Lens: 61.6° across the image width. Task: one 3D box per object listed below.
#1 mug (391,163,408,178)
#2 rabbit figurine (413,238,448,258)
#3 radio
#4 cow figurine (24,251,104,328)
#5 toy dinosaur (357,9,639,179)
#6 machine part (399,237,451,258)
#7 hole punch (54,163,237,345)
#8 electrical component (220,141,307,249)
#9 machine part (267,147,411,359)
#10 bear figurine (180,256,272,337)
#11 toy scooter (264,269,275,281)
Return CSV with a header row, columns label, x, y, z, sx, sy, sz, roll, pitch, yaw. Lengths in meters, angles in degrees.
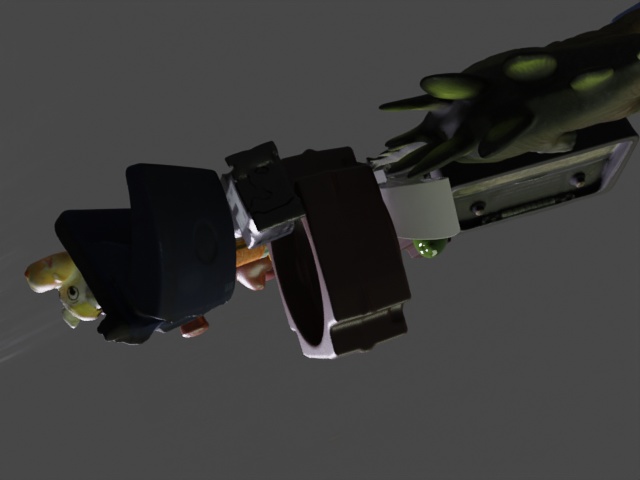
label,x,y,z,sx,sy,sz,roll,pitch,yaw
mug,0.104,-0.067,0.815,0.107,0.109,0.081,-11,-173,22
rabbit figurine,0.192,-0.047,1.051,0.121,0.170,0.159,-27,174,37
radio,0.258,-0.087,0.681,0.230,0.073,0.131,-15,150,6
cow figurine,-0.192,0.044,0.517,0.068,0.098,0.167,-20,179,32
toy dinosaur,0.158,-0.119,0.498,0.199,0.105,0.471,-15,178,-17
machine part,0.210,-0.049,1.167,0.179,0.179,0.056,-20,171,-43
hole punch,-0.114,0.005,0.411,0.092,0.116,0.142,-34,173,16
electrical component,-0.057,-0.032,0.491,0.048,0.075,0.119,-23,171,-16
machine part,0.009,0.017,0.566,0.087,0.201,0.201,-13,172,-17
bear figurine,-0.151,0.071,0.902,0.196,0.132,0.120,-17,175,-16
toy scooter,-0.107,0.036,1.051,0.135,0.075,0.184,-20,171,-45
